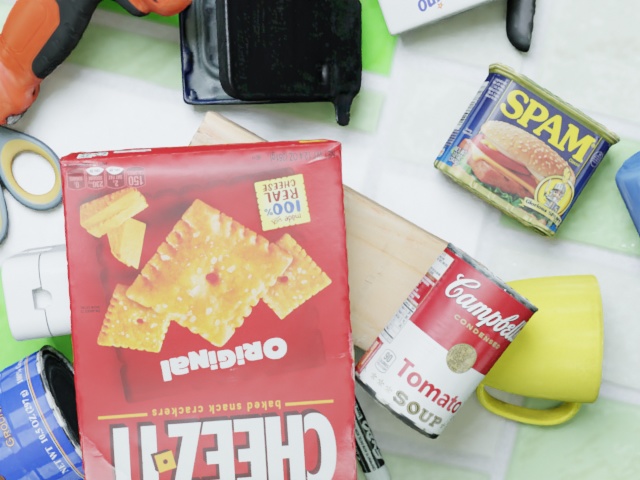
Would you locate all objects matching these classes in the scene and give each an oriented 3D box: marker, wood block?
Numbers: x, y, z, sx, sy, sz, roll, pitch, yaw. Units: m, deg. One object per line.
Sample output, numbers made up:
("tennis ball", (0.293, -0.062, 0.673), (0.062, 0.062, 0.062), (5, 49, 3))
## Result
("marker", (0.032, 0.148, 0.773), (0.020, 0.020, 0.121), (-24, 96, -2))
("wood block", (-0.005, 0.001, 0.722), (0.206, 0.091, 0.090), (29, 94, -6))

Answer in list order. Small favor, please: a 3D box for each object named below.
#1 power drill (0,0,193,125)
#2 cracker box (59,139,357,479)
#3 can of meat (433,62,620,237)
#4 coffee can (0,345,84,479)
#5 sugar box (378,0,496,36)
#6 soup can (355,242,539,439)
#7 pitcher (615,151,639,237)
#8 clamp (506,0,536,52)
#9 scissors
("power drill", (-0.189, -0.173, 0.662), (0.188, 0.057, 0.184), (-36, 110, 29))
("cracker box", (-0.064, 0.050, 0.639), (0.164, 0.072, 0.214), (-3, 95, -5))
("can of meat", (0.141, -0.061, 0.744), (0.102, 0.057, 0.084), (31, 95, -5))
("coffee can", (-0.221, 0.148, 0.715), (0.140, 0.103, 0.103), (-29, 96, -1))
("sugar box", (0.065, -0.236, 0.719), (0.093, 0.048, 0.176), (-16, 99, 18))
("soup can", (0.076, 0.062, 0.653), (0.068, 0.068, 0.102), (37, 94, -6))
("pitcher", (0.311, 0.031, 0.736), (0.145, 0.149, 0.243), (-27, 93, 15))
("clamp", (0.152, -0.247, 0.738), (0.164, 0.036, 0.210), (-39, 95, 4))
("scissors", (-0.235, -0.094, 0.736), (0.096, 0.016, 0.202), (-11, 96, -3))
